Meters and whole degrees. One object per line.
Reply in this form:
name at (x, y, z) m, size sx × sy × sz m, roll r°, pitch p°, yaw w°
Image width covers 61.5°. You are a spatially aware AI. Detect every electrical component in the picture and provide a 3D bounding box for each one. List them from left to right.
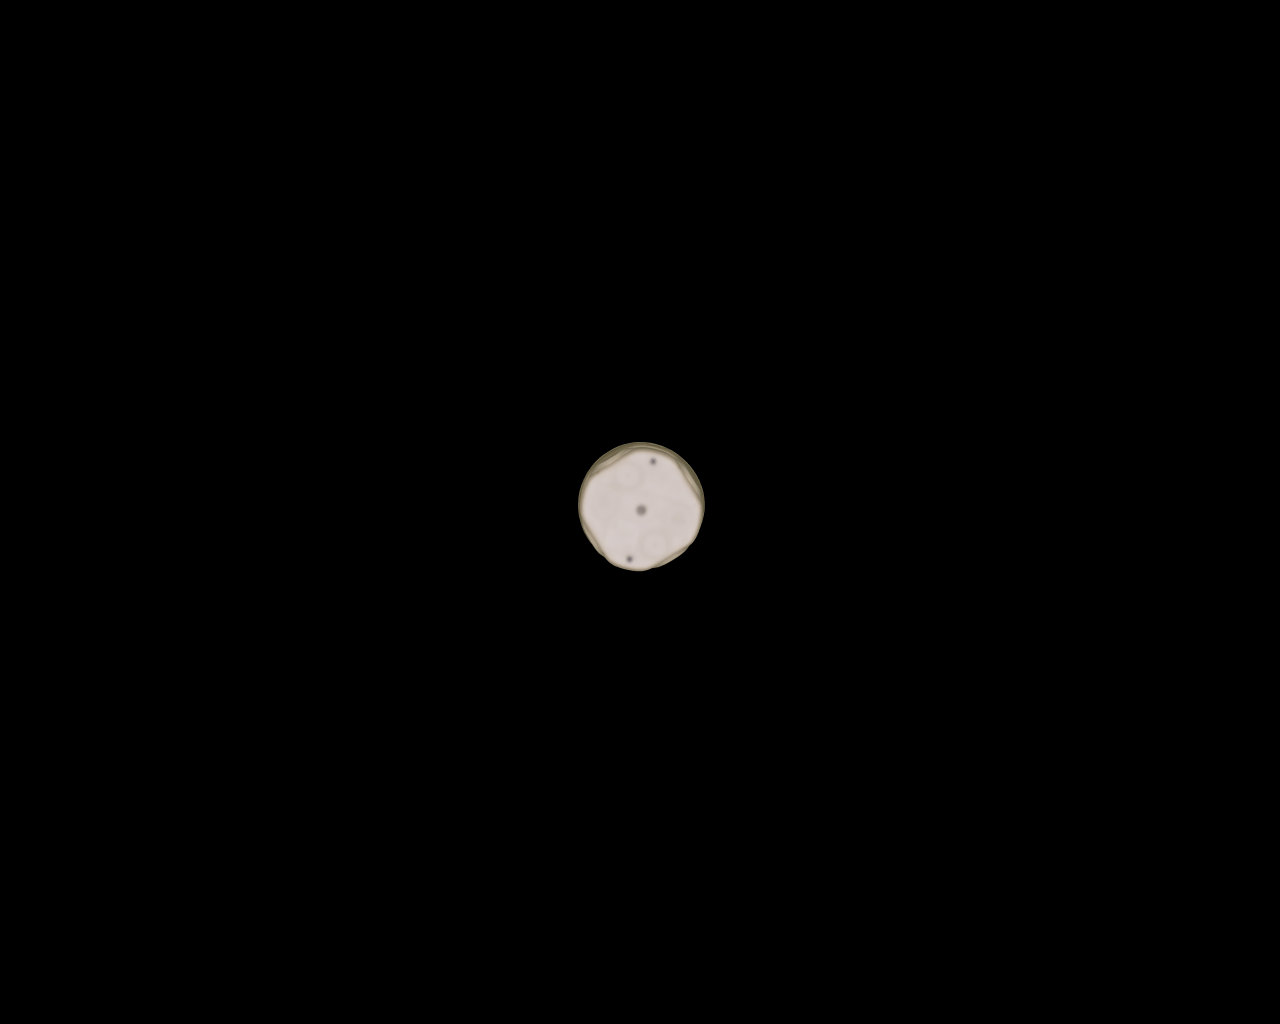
electrical component at (0.001, -0.003, 0.650) m, size 0.080 × 0.080 × 0.051 m, roll 0°, pitch 4°, yaw 0°
